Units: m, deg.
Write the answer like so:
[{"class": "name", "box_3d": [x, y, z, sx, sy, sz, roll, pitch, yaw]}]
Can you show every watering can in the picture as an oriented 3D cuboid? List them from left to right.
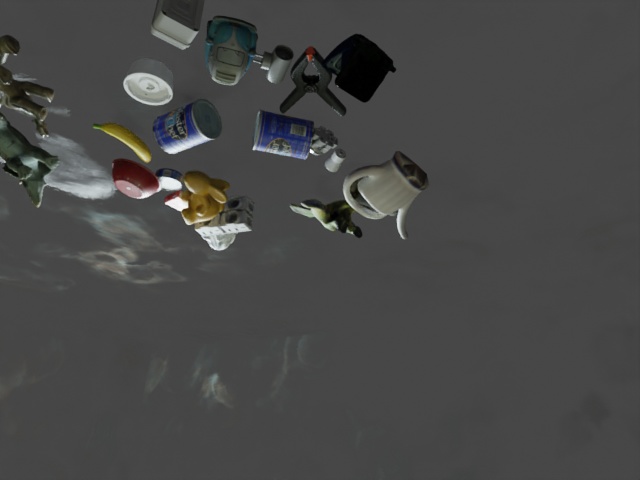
[{"class": "watering can", "box_3d": [0.222, -0.129, 1.509, 0.222, 0.106, 0.343, -37, 133, 25]}]

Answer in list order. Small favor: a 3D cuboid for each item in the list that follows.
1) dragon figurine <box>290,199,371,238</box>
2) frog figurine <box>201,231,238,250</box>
[{"class": "dragon figurine", "box_3d": [0.005, -0.083, 1.654, 0.243, 0.123, 0.407, 5, 171, 41]}, {"class": "frog figurine", "box_3d": [-0.324, -0.036, 1.820, 0.159, 0.122, 0.138, -16, -178, 17]}]
